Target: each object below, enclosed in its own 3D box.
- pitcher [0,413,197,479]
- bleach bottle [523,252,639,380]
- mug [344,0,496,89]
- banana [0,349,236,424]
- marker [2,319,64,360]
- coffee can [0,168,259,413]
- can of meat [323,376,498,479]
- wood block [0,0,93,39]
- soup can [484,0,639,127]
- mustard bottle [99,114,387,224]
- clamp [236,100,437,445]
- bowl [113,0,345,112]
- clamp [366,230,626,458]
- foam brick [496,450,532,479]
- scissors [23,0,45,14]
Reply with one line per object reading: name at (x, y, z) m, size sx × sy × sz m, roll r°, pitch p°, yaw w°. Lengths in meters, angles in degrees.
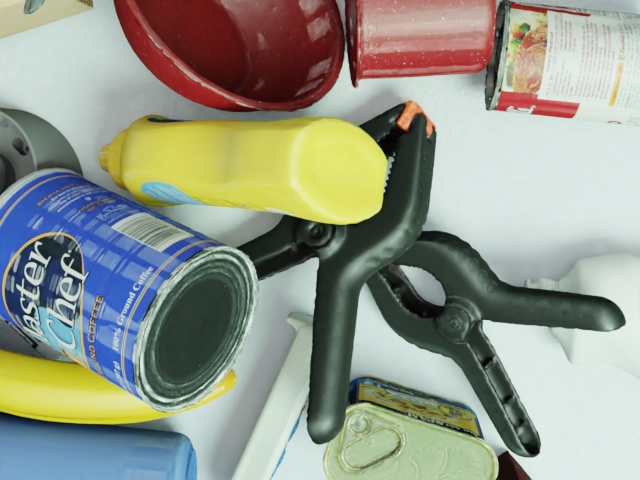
pitcher at (-0.203, 0.160, 0.681) m, size 0.243 × 0.145 × 0.149 m, roll 3°, pitch 109°, yaw -1°
bleach bottle at (0.250, 0.069, 0.669) m, size 0.251 × 0.068 × 0.102 m, roll 10°, pitch 97°, yaw 4°
mug at (0.058, -0.150, 0.646) m, size 0.081 × 0.093 × 0.117 m, roll -3°, pitch 60°, yaw -2°
banana at (-0.154, 0.086, 0.667) m, size 0.198 × 0.069 × 0.037 m, roll 9°, pitch 125°, yaw 3°
marker at (-0.217, 0.036, 0.713) m, size 0.121 × 0.020 × 0.020 m, roll 43°, pitch 97°, yaw -2°
coffee can at (-0.122, 0.027, 0.637) m, size 0.140 × 0.102 × 0.103 m, roll 24°, pitch 99°, yaw 30°
can of meat at (0.056, 0.129, 0.675) m, size 0.102 × 0.084 × 0.057 m, roll 17°, pitch 98°, yaw 1°
wood block at (-0.258, -0.159, 0.655) m, size 0.206 × 0.091 × 0.090 m, roll -16°, pitch 95°, yaw 6°
soup can at (0.156, -0.107, 0.648) m, size 0.102 × 0.068 × 0.068 m, roll 7°, pitch 97°, yaw 2°
mustard bottle at (-0.062, -0.045, 0.643) m, size 0.192 × 0.096 × 0.058 m, roll 6°, pitch 88°, yaw 36°
clamp at (-0.004, 0.001, 0.669) m, size 0.165 × 0.036 × 0.210 m, roll 27°, pitch 83°, yaw 33°
bowl at (-0.064, -0.135, 0.637) m, size 0.162 × 0.161 × 0.055 m, roll 52°, pitch 134°, yaw -4°
clamp at (0.092, 0.057, 0.668) m, size 0.172 × 0.039 × 0.120 m, roll 28°, pitch 112°, yaw 25°
foam brick at (0.120, 0.179, 0.681) m, size 0.053 × 0.078 × 0.051 m, roll -39°, pitch 92°, yaw 7°
scissors at (-0.120, -0.204, 0.624) m, size 0.096 × 0.016 × 0.202 m, roll 1°, pitch 59°, yaw -14°
